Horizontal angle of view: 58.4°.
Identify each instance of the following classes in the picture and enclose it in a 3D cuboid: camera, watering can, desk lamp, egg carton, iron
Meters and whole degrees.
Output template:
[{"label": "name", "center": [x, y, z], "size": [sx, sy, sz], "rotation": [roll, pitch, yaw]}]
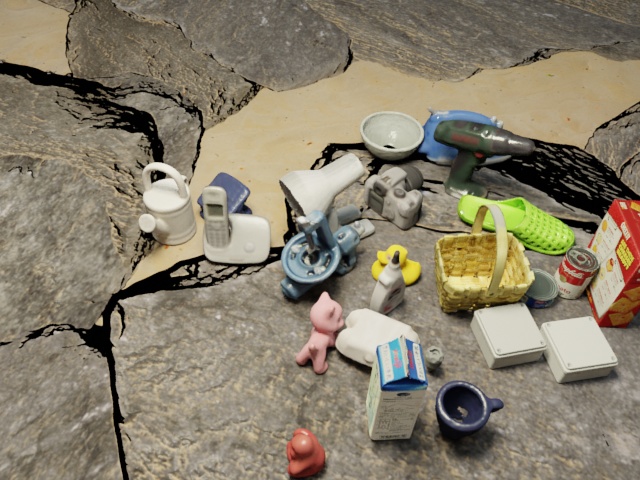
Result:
[{"label": "camera", "center": [0.195, -0.120, 1.356], "size": [0.137, 0.101, 0.142], "rotation": [-34, 58, -28]}, {"label": "watering can", "center": [-0.329, -0.081, 1.235], "size": [0.101, 0.194, 0.172], "rotation": [-3, 49, -5]}, {"label": "desk lamp", "center": [0.018, -0.081, 1.238], "size": [0.204, 0.214, 0.117], "rotation": [-24, 54, -22]}, {"label": "egg carton", "center": [0.110, 0.197, 1.093], "size": [0.150, 0.069, 0.107], "rotation": [20, 51, 15]}, {"label": "iron", "center": [0.382, -0.277, 1.476], "size": [0.258, 0.141, 0.118], "rotation": [4, 49, 0]}]

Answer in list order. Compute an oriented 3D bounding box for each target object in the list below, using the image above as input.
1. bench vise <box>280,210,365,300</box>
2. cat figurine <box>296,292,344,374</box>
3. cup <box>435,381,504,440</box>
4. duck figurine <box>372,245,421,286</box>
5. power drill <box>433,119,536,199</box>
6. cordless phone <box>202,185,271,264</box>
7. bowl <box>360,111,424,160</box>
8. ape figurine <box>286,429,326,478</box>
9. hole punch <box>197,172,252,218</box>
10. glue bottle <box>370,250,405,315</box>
[{"label": "bench vise", "center": [0.001, -0.001, 1.162], "size": [0.121, 0.220, 0.208], "rotation": [26, 52, 19]}, {"label": "cat figurine", "center": [0.004, 0.168, 1.082], "size": [0.067, 0.118, 0.128], "rotation": [18, 50, 13]}, {"label": "cup", "center": [0.251, 0.303, 0.990], "size": [0.118, 0.095, 0.091], "rotation": [-4, 49, -6]}, {"label": "duck figurine", "center": [0.165, 0.048, 1.217], "size": [0.104, 0.086, 0.077], "rotation": [6, 49, 3]}, {"label": "power drill", "center": [0.372, -0.188, 1.352], "size": [0.229, 0.208, 0.076], "rotation": [26, 53, 19]}, {"label": "cordless phone", "center": [-0.178, -0.036, 1.208], "size": [0.147, 0.185, 0.094], "rotation": [0, 49, -2]}, {"label": "bowl", "center": [0.184, -0.260, 1.497], "size": [0.167, 0.075, 0.167], "rotation": [1, 49, -1]}, {"label": "ape figurine", "center": [-0.028, 0.346, 0.940], "size": [0.076, 0.092, 0.078], "rotation": [22, 51, 17]}, {"label": "hole punch", "center": [-0.219, -0.087, 1.313], "size": [0.108, 0.091, 0.101], "rotation": [33, 55, 24]}, {"label": "glue bottle", "center": [0.140, 0.080, 1.129], "size": [0.078, 0.173, 0.037], "rotation": [-35, 58, -28]}]
